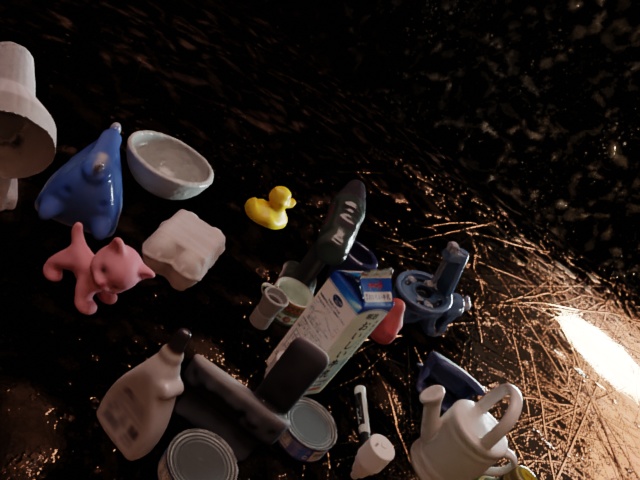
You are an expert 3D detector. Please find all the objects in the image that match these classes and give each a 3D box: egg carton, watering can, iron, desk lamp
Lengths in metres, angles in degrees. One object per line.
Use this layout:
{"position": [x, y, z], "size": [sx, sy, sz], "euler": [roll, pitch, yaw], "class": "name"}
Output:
{"position": [-0.217, 0.013, 0.923], "size": [0.107, 0.069, 0.150], "euler": [33, 26, -6], "class": "egg carton"}
{"position": [0.223, 0.287, 0.855], "size": [0.173, 0.194, 0.101], "euler": [25, 27, -21], "class": "watering can"}
{"position": [-0.348, -0.117, 0.899], "size": [0.119, 0.141, 0.258], "euler": [24, 28, -23], "class": "iron"}
{"position": [-0.430, -0.140, 0.754], "size": [0.118, 0.213, 0.202], "euler": [14, 33, -38], "class": "desk lamp"}

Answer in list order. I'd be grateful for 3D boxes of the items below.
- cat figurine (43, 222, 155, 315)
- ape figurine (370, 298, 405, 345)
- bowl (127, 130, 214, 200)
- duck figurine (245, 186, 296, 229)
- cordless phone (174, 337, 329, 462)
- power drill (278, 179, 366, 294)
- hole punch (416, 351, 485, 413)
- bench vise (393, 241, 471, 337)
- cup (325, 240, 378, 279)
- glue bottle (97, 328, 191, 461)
{"position": [-0.286, 0.031, 0.752], "size": [0.127, 0.117, 0.067], "euler": [40, 26, 9], "class": "cat figurine"}
{"position": [0.132, 0.149, 1.095], "size": [0.078, 0.092, 0.076], "euler": [29, 26, -14], "class": "ape figurine"}
{"position": [-0.288, -0.127, 1.067], "size": [0.168, 0.074, 0.167], "euler": [28, 26, -15], "class": "bowl"}
{"position": [-0.099, -0.077, 1.202], "size": [0.105, 0.086, 0.077], "euler": [15, 32, -37], "class": "duck figurine"}
{"position": [-0.080, 0.164, 0.701], "size": [0.147, 0.185, 0.094], "euler": [35, 25, -2], "class": "cordless phone"}
{"position": [0.010, 0.004, 1.057], "size": [0.076, 0.208, 0.229], "euler": [32, 26, -8], "class": "power drill"}
{"position": [0.239, 0.252, 1.053], "size": [0.108, 0.091, 0.101], "euler": [36, 25, 0], "class": "hole punch"}
{"position": [0.243, 0.092, 1.181], "size": [0.208, 0.219, 0.121], "euler": [2, 41, -50], "class": "bench vise"}
{"position": [0.064, 0.067, 1.148], "size": [0.117, 0.095, 0.092], "euler": [46, 27, 20], "class": "cup"}
{"position": [-0.178, 0.155, 0.609], "size": [0.078, 0.173, 0.037], "euler": [45, 27, 19], "class": "glue bottle"}
